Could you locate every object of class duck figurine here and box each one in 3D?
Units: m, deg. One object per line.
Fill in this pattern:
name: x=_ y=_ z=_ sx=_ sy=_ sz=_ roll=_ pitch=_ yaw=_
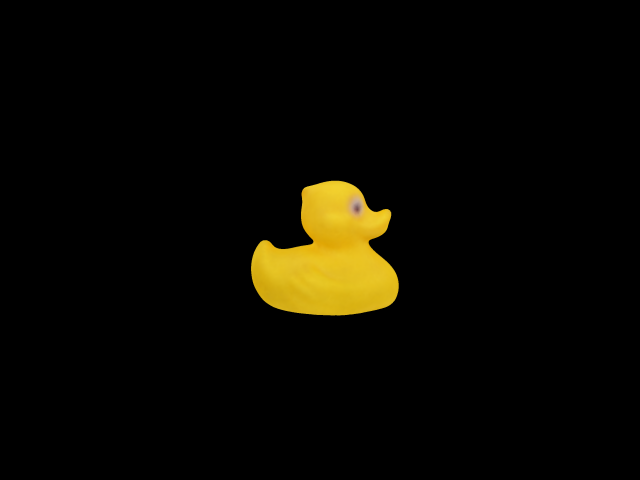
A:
duck figurine: x=0.004 y=0.001 z=0.400 sx=0.104 sy=0.086 sz=0.077 roll=0 pitch=15 yaw=0
